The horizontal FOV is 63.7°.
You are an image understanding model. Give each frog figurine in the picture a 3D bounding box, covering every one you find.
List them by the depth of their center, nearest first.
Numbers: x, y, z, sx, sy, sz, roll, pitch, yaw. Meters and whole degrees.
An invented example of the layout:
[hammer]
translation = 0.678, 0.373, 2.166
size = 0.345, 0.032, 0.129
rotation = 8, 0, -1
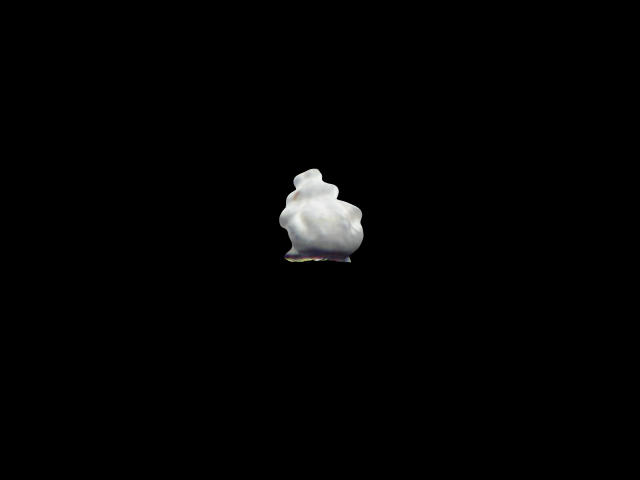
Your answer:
[frog figurine]
translation = 0.003, -0.043, 0.850
size = 0.137, 0.160, 0.122
rotation = 0, -6, 4
